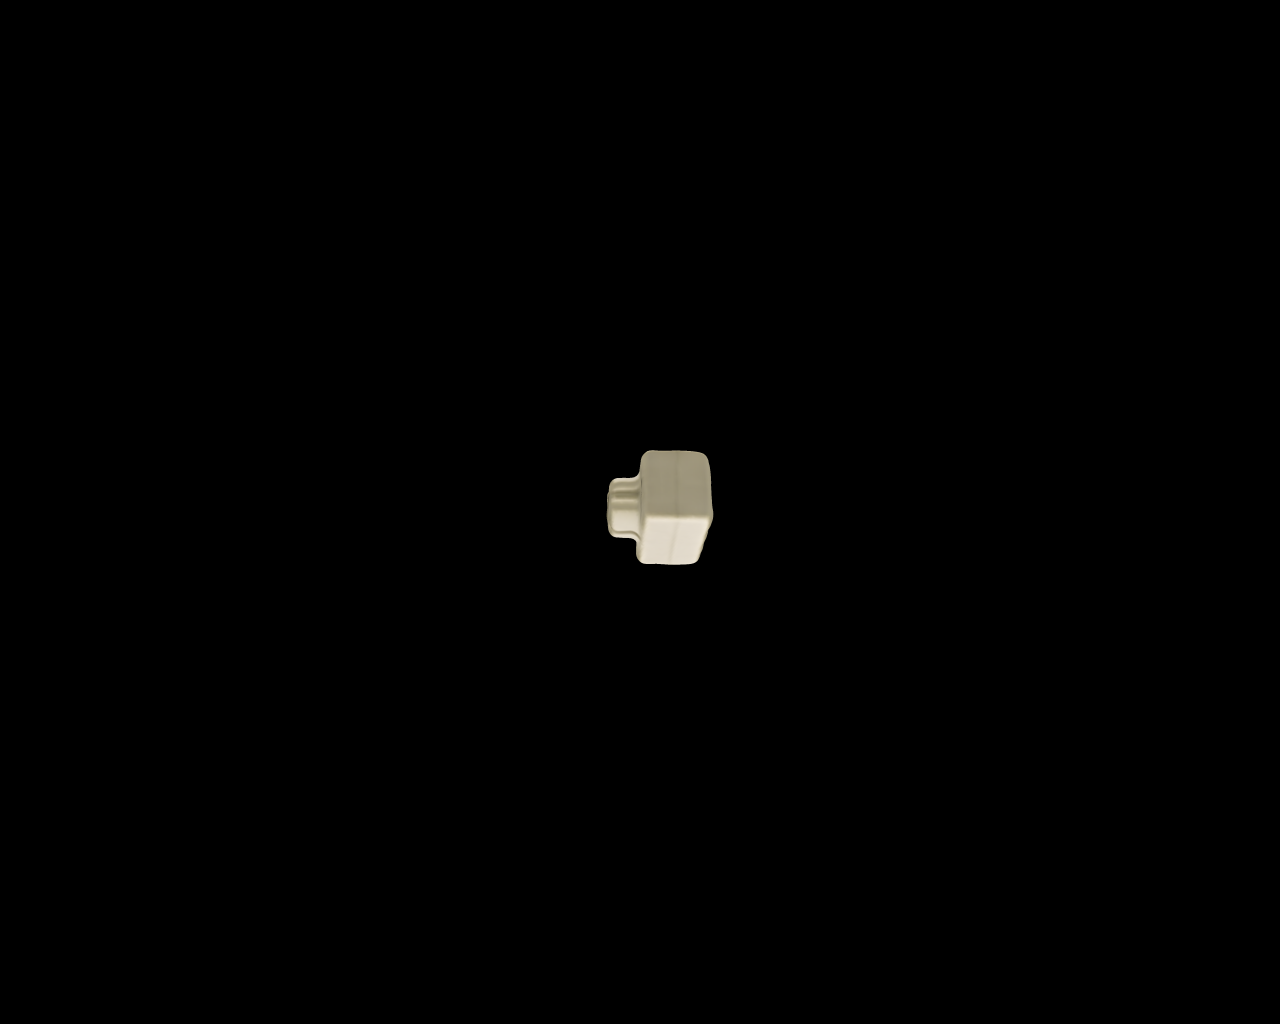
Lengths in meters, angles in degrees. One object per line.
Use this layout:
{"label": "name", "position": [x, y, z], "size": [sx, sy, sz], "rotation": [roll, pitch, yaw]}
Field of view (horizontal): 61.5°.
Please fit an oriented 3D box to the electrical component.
{"label": "electrical component", "position": [0.001, -0.003, 0.650], "size": [0.077, 0.047, 0.065], "rotation": [2, -27, -3]}
